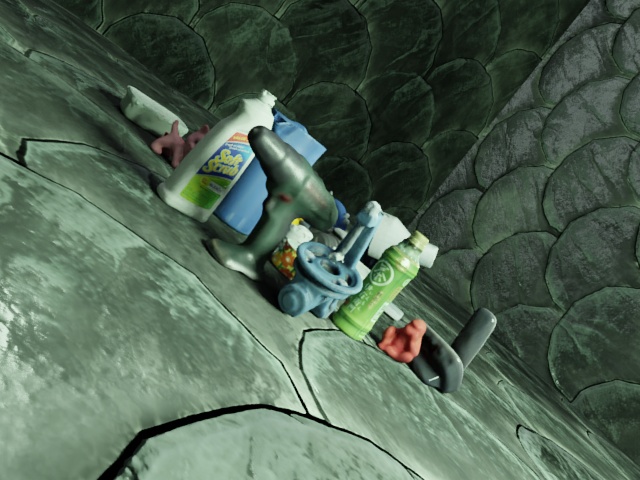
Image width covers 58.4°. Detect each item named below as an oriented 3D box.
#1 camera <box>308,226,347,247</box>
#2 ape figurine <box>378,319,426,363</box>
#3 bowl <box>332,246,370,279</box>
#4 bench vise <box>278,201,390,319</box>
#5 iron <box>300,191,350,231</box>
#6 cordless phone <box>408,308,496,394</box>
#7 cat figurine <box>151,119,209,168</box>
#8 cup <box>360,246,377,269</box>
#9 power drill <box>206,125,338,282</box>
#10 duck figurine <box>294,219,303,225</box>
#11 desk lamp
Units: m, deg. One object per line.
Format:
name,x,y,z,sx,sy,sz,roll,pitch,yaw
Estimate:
camera,0.013,0.005,1.445,0.142,0.100,0.137,42,8,27
ape figurine,0.168,0.190,1.106,0.076,0.092,0.077,30,11,-46
bowl,0.072,0.093,1.300,0.167,0.074,0.167,37,8,-5
bench vise,0.028,0.025,0.944,0.121,0.219,0.207,38,7,-2
iron,0.032,-0.055,1.733,0.119,0.141,0.257,33,9,-32
cordless phone,0.258,0.195,1.141,0.094,0.185,0.147,31,11,-45
cat figurine,-0.287,-0.211,1.261,0.127,0.117,0.067,39,8,8
cup,0.130,0.077,1.586,0.091,0.095,0.118,38,8,2
power drill,-0.080,-0.045,0.904,0.231,0.208,0.075,30,11,-46
duck figurine,-0.075,-0.069,1.530,0.078,0.086,0.104,30,11,-49
desk lamp,0.191,0.065,1.491,0.203,0.213,0.118,39,8,10
